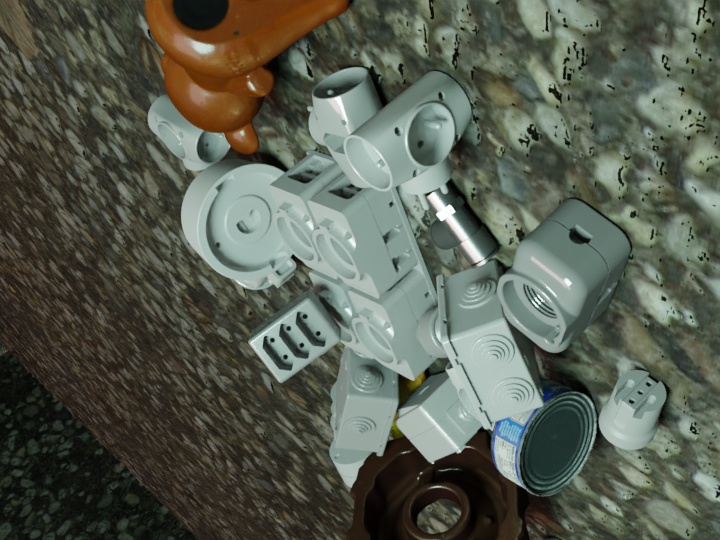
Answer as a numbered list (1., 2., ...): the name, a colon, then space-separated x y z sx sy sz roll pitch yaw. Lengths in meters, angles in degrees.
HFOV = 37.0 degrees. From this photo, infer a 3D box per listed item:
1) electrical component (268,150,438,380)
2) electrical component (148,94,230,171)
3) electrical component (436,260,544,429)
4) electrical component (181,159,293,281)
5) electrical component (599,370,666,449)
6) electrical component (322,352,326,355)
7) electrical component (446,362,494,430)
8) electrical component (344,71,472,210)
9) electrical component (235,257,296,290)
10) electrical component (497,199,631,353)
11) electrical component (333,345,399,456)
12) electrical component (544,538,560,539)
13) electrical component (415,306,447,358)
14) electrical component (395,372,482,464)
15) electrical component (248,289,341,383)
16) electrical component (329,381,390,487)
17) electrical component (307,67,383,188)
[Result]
1. electrical component: 0.000 0.000 0.916 0.105 0.060 0.186 24 146 46
2. electrical component: -0.159 -0.122 1.035 0.077 0.044 0.079 32 152 35
3. electrical component: 0.096 0.052 0.788 0.099 0.048 0.099 -87 -27 -58
4. electrical component: -0.112 -0.050 0.987 0.060 0.108 0.108 27 149 53
5. electrical component: 0.191 0.097 0.750 0.040 0.040 0.046 38 149 26
6. electrical component: -0.031 0.057 1.080 0.040 0.046 0.040 40 155 22
7. electrical component: 0.117 0.095 0.872 0.077 0.044 0.079 51 158 -4
8. electrical component: 0.038 -0.076 0.706 0.044 0.077 0.079 21 144 48
9. electrical component: -0.103 -0.014 1.087 0.078 0.058 0.057 46 154 7
10. electrical component: 0.129 0.008 0.696 0.054 0.059 0.095 40 156 21
11. electrical component: 0.005 0.114 1.017 0.048 0.099 0.099 7 135 -6
12. electrical component: 0.194 0.297 1.051 0.062 0.048 0.048 48 158 -13
13. electrical component: 0.075 0.048 0.877 0.043 0.043 0.062 52 155 -6
14. electrical component: 0.078 0.126 0.969 0.061 0.062 0.096 48 157 3
15. electrical component: -0.056 0.053 0.944 0.047 0.066 0.076 53 -174 -9
16. electrical component: -0.006 0.149 1.098 0.138 0.052 0.073 -91 -20 -56
17. electrical component: -0.011 -0.107 0.791 0.079 0.043 0.077 20 144 49
